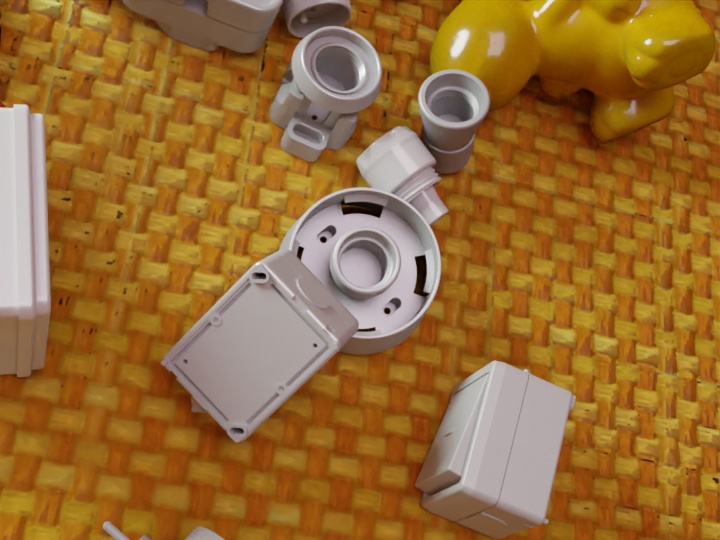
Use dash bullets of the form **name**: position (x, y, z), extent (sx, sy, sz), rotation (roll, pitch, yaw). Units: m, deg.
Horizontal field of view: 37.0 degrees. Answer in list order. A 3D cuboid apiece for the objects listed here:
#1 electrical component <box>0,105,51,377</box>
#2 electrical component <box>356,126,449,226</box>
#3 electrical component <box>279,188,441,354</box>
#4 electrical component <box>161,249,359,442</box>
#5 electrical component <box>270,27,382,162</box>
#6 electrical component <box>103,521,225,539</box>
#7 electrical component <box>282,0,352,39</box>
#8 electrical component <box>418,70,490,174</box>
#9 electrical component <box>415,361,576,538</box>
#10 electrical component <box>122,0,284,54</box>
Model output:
- **electrical component**: position (-0.187, -0.011, 0.537), extent (0.056, 0.108, 0.108), rotation (-1, 70, -19)
- **electrical component**: position (0.031, -0.056, 0.675), extent (0.043, 0.043, 0.062), rotation (-34, 85, -29)
- **electrical component**: position (0.000, 0.000, 0.643), extent (0.099, 0.064, 0.099), rotation (2, 77, -9)
- **electrical component**: position (-0.056, 0.043, 0.583), extent (0.061, 0.061, 0.096), rotation (46, 106, 1)
- **electrical component**: position (-0.020, -0.115, 0.672), extent (0.058, 0.057, 0.078), rotation (23, 63, -11)
- **electrical component**: position (-0.105, 0.159, 0.536), extent (0.079, 0.044, 0.077), rotation (41, 60, 4)
- **electrical component**: position (-0.032, -0.202, 0.691), extent (0.043, 0.079, 0.077), rotation (-10, 73, -16)
- **electrical component**: position (0.057, -0.091, 0.686), extent (0.044, 0.065, 0.044), rotation (1, 64, -1)
- **electrical component**: position (0.077, 0.097, 0.620), extent (0.061, 0.061, 0.096), rotation (24, 63, -10)
- **electrical component**: position (-0.097, -0.178, 0.667), extent (0.095, 0.059, 0.053), rotation (19, 64, -13)
